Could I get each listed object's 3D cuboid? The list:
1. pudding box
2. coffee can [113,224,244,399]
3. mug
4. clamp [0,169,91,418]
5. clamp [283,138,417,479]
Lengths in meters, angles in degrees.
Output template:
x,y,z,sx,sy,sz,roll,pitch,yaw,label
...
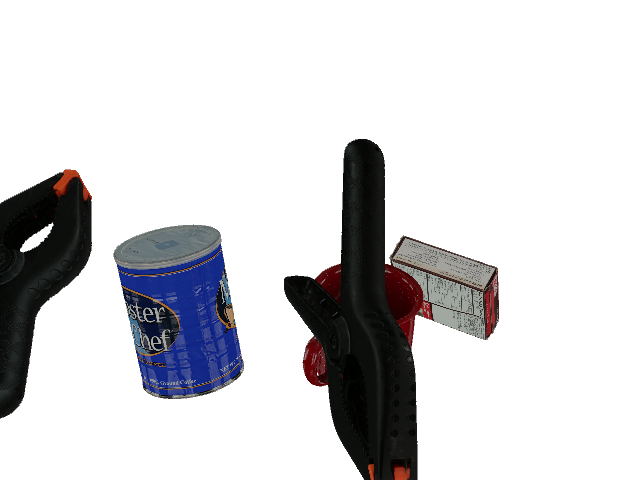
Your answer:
x,y,z,sx,sy,sz,roll,pitch,yaw,label
0.133,0.050,1.134,0.114,0.039,0.090,18,-35,24,pudding box
-0.135,0.067,1.032,0.103,0.140,0.103,-8,19,2,coffee can
0.029,0.081,0.886,0.093,0.081,0.117,26,41,31,mug
-0.208,0.024,0.671,0.120,0.171,0.039,14,-35,13,clamp
0.025,0.053,0.663,0.036,0.210,0.165,0,-43,-19,clamp
